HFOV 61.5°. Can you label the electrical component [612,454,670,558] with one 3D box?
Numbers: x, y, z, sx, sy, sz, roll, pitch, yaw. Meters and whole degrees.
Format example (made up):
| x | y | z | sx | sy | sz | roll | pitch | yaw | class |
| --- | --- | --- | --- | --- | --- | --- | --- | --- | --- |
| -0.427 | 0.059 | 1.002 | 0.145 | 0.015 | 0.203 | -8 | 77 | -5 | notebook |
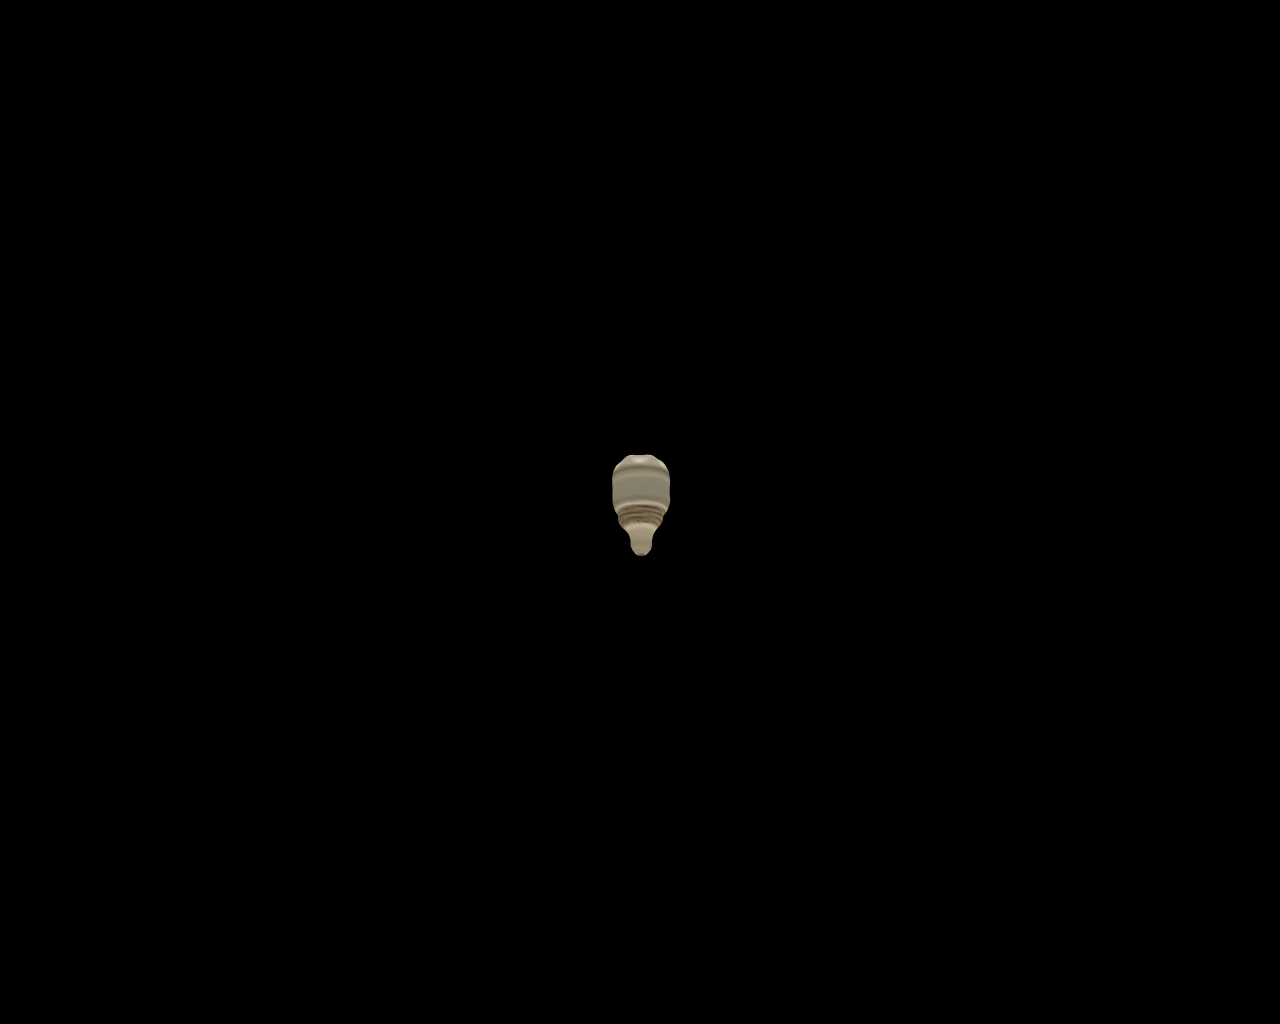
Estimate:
| x | y | z | sx | sy | sz | roll | pitch | yaw | class |
| --- | --- | --- | --- | --- | --- | --- | --- | --- | --- |
| 0.001 | -0.003 | 0.650 | 0.035 | 0.061 | 0.035 | 0 | -20 | 0 | electrical component |
